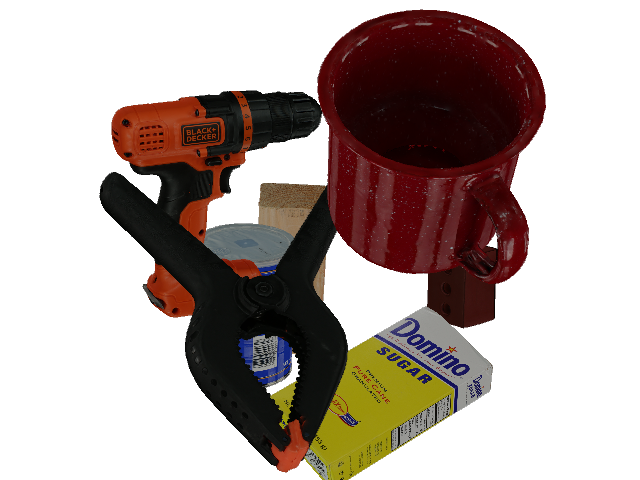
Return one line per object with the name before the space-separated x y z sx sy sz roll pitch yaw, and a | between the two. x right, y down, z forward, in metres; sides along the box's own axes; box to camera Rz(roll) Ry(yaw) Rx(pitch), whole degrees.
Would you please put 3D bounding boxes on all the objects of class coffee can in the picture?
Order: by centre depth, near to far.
coffee can | -0.077 0.065 1.084 0.103 0.140 0.103 2 22 -1

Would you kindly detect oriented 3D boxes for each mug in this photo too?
mug | 0.051 -0.030 0.460 0.093 0.117 0.081 -26 -31 -18

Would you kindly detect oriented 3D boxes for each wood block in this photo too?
wood block | -0.039 0.037 1.401 0.090 0.206 0.091 3 23 -2

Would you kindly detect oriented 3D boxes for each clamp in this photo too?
clamp | -0.048 0.035 0.632 0.164 0.210 0.036 2 -37 -14

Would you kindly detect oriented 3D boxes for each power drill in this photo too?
power drill | -0.085 -0.035 0.919 0.184 0.188 0.057 -8 21 -23

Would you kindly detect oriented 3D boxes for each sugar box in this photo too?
sugar box | 0.054 0.133 0.930 0.176 0.048 0.093 -30 50 -21

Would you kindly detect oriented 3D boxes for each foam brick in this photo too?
foam brick | 0.145 0.044 1.097 0.051 0.078 0.053 -14 20 -40
